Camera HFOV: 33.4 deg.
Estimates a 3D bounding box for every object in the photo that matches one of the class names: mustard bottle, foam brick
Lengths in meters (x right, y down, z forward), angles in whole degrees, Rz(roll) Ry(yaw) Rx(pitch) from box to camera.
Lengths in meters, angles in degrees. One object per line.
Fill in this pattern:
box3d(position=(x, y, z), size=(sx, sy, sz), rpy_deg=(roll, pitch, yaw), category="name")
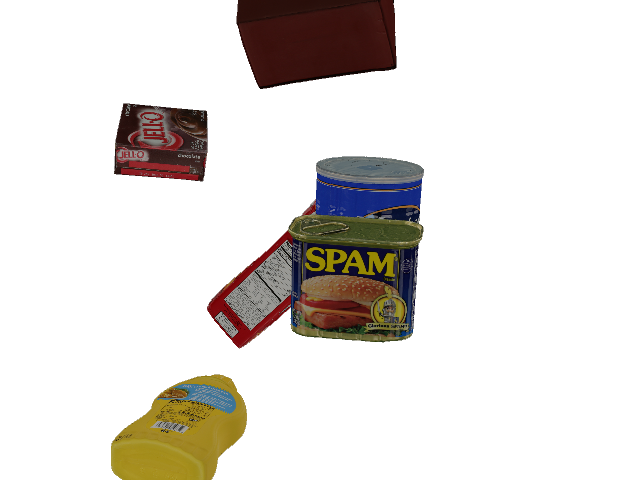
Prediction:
box3d(position=(-0.126, 0.181, 1.062), size=(0.096, 0.058, 0.191), rpy_deg=(7, 19, 14), category="mustard bottle")
box3d(position=(-0.001, -0.121, 0.569), size=(0.078, 0.053, 0.051), rpy_deg=(-7, -35, 12), category="foam brick")

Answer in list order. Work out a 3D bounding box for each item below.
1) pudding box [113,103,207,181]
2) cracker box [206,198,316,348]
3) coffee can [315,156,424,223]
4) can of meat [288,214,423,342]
box3d(position=(-0.162, -0.101, 1.089), size=(0.090, 0.039, 0.113), rpy_deg=(5, 26, -9), category="pudding box")
box3d(position=(-0.019, 0.016, 1.260), size=(0.214, 0.072, 0.164), rpy_deg=(-43, -2, 30), category="cracker box")
box3d(position=(0.044, -0.003, 1.029), size=(0.103, 0.140, 0.103), rpy_deg=(2, 15, -1), category="coffee can")
box3d(position=(0.026, 0.029, 0.826), size=(0.102, 0.084, 0.057), rpy_deg=(4, 18, 7), category="can of meat")
